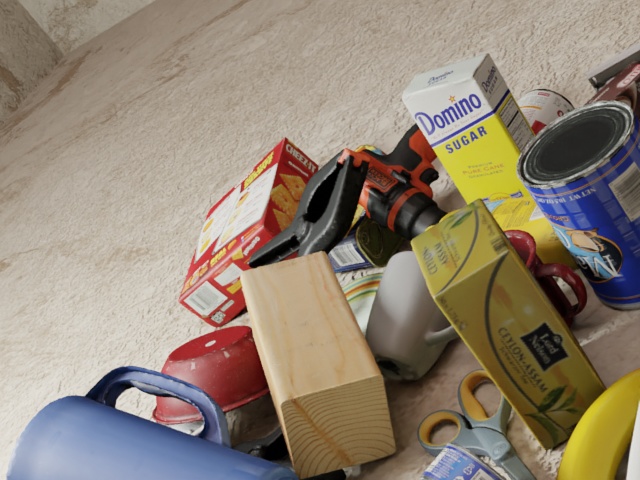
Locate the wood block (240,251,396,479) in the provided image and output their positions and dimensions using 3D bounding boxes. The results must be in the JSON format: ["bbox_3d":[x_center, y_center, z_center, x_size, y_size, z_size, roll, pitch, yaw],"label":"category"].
[{"bbox_3d":[-0.007,0.107,0.971,0.090,0.091,0.206,-14,32,-6],"label":"wood block"}]

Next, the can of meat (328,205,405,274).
[{"bbox_3d":[0.048,-0.011,1.207,0.084,0.057,0.102,-13,34,48],"label":"can of meat"}]

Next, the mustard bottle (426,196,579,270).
[{"bbox_3d":[0.168,-0.002,1.008,0.192,0.058,0.096,-8,33,42],"label":"mustard bottle"}]

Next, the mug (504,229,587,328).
[{"bbox_3d":[0.171,0.049,0.901,0.117,0.081,0.093,-17,32,40],"label":"mug"}]

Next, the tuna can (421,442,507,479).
[{"bbox_3d":[0.112,0.183,0.746,0.033,0.086,0.086,-47,25,-13],"label":"tuna can"}]

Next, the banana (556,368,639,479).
[{"bbox_3d":[0.198,0.161,0.731,0.070,0.037,0.197,5,45,17],"label":"banana"}]

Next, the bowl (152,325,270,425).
[{"bbox_3d":[-0.106,0.131,1.106,0.162,0.055,0.162,-18,10,3],"label":"bowl"}]

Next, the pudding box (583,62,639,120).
[{"bbox_3d":[0.281,-0.096,0.991,0.113,0.090,0.039,-40,22,-3],"label":"pudding box"}]

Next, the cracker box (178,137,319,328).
[{"bbox_3d":[-0.084,-0.010,1.345,0.164,0.072,0.213,-41,21,28],"label":"cracker box"}]

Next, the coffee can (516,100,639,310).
[{"bbox_3d":[0.239,-0.027,0.868,0.103,0.140,0.103,-31,26,16],"label":"coffee can"}]

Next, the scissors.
[{"bbox_3d":[0.125,0.172,0.832,0.096,0.016,0.201,-34,24,15],"label":"scissors"}]

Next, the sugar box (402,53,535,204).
[{"bbox_3d":[0.162,-0.090,1.040,0.094,0.176,0.048,-11,36,46],"label":"sugar box"}]

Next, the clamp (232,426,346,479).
[{"bbox_3d":[-0.047,0.202,0.992,0.172,0.039,0.120,-22,24,21],"label":"clamp"}]

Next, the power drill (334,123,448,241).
[{"bbox_3d":[0.129,-0.078,1.155,0.185,0.057,0.187,37,62,28],"label":"power drill"}]

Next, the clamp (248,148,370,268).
[{"bbox_3d":[-0.007,0.001,1.126,0.210,0.036,0.164,-56,33,27],"label":"clamp"}]

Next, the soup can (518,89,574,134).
[{"bbox_3d":[0.220,-0.101,1.112,0.069,0.068,0.102,-10,36,47],"label":"soup can"}]

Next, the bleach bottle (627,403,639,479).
[{"bbox_3d":[0.252,0.126,0.676,0.103,0.068,0.250,2,48,29],"label":"bleach bottle"}]

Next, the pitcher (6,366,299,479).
[{"bbox_3d":[-0.134,0.210,0.912,0.243,0.149,0.144,8,19,30],"label":"pitcher"}]
